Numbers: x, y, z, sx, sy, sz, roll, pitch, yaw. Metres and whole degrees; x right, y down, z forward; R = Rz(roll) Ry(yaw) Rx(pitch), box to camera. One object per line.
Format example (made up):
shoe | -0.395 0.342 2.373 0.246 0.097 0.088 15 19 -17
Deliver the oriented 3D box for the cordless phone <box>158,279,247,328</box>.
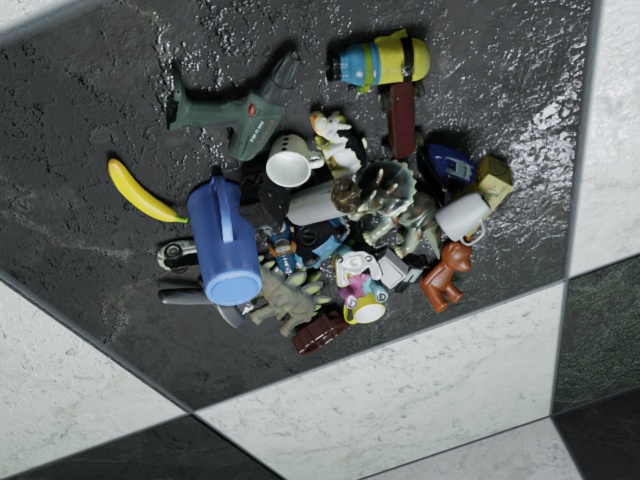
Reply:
cordless phone | -0.279 0.147 1.275 0.184 0.147 0.088 2 117 -38

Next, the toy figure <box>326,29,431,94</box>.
toy figure | 0.104 -0.306 0.943 0.180 0.089 0.082 -10 144 -12

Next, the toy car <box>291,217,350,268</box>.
toy car | -0.003 -0.004 1.257 0.162 0.109 0.103 -36 160 6

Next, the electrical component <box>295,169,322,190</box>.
electrical component | -0.038 -0.136 1.142 0.063 0.021 0.094 -31 139 17

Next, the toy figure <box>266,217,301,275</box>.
toy figure | -0.086 0.007 1.186 0.064 0.154 0.057 -33 140 20

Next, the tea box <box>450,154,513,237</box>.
tea box | 0.367 -0.101 1.250 0.068 0.098 0.169 26 128 -6

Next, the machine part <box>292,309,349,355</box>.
machine part | 0.001 0.263 1.538 0.179 0.056 0.179 -29 162 -10

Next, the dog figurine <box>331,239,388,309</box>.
dog figurine | 0.082 0.072 1.314 0.108 0.219 0.191 -18 106 -2

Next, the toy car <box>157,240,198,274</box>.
toy car | -0.269 0.027 1.225 0.202 0.056 0.073 -11 146 -5

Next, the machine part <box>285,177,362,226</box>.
machine part | 0.003 -0.078 1.119 0.079 0.079 0.243 17 163 -33

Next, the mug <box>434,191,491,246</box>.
mug | 0.323 -0.050 1.176 0.107 0.110 0.080 -40 152 25

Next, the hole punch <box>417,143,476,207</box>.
hole punch | 0.268 -0.150 1.146 0.092 0.116 0.142 -35 162 5

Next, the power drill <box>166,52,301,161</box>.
power drill | -0.160 -0.246 0.941 0.207 0.086 0.232 -2 141 -28

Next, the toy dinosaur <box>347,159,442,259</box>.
toy dinosaur | 0.204 -0.066 1.241 0.404 0.131 0.192 15 132 -40

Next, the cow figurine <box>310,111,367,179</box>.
cow figurine | 0.042 -0.197 1.064 0.098 0.068 0.167 -25 143 2

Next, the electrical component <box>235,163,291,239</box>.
electrical component | -0.111 -0.088 1.085 0.058 0.134 0.114 -8 146 23

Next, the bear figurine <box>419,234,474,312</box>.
bear figurine | 0.361 0.083 1.455 0.120 0.132 0.195 -19 155 -45

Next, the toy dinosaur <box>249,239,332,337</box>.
toy dinosaur | -0.091 0.129 1.371 0.198 0.105 0.470 -35 146 9

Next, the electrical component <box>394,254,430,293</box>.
electrical component | 0.241 0.092 1.477 0.075 0.048 0.119 5 136 -22

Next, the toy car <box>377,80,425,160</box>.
toy car | 0.160 -0.240 1.066 0.089 0.053 0.202 -21 144 -3
